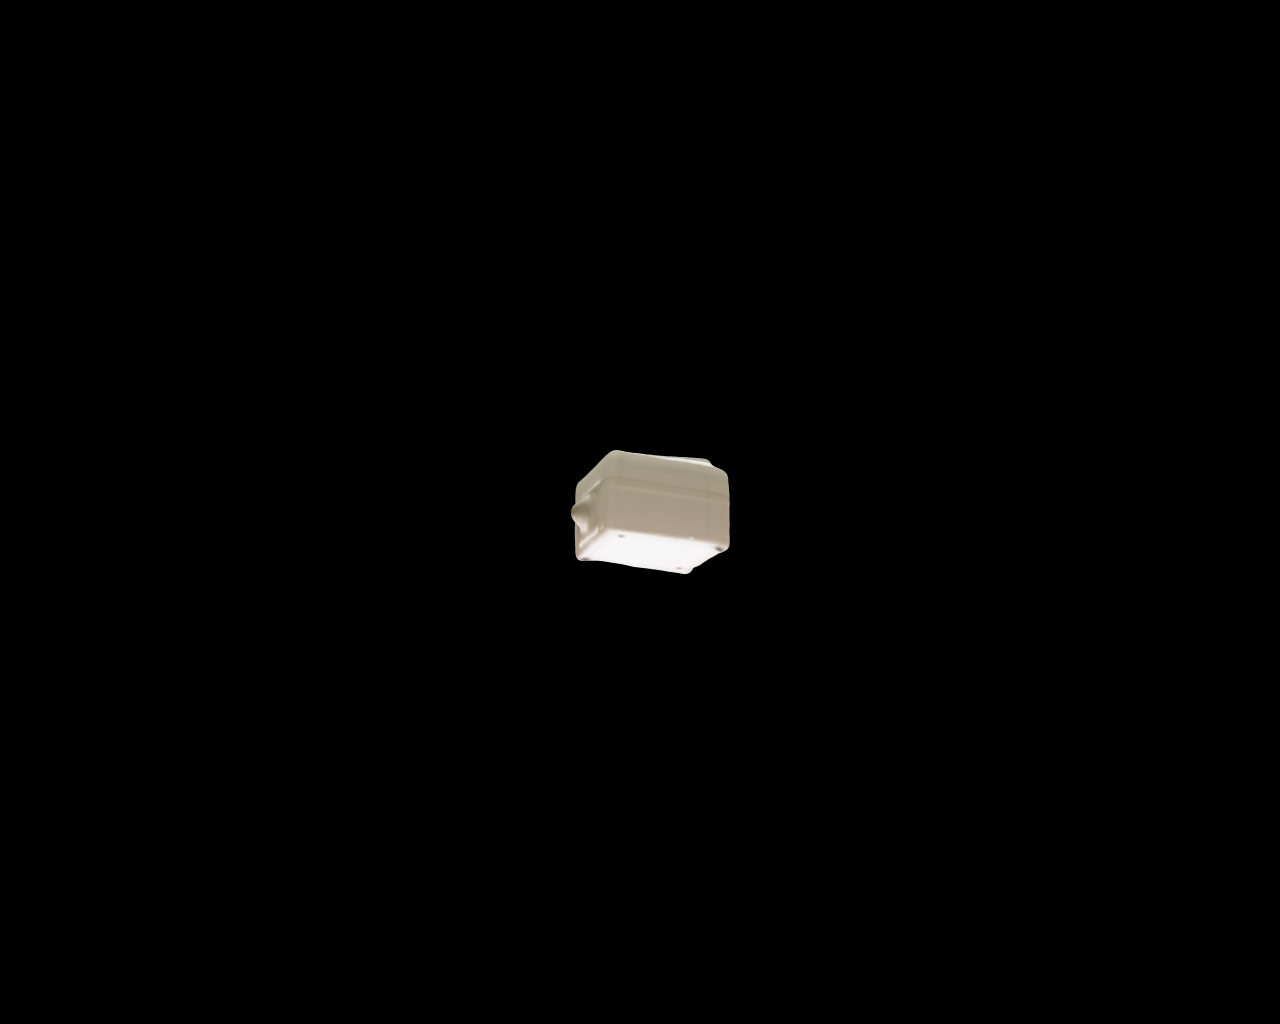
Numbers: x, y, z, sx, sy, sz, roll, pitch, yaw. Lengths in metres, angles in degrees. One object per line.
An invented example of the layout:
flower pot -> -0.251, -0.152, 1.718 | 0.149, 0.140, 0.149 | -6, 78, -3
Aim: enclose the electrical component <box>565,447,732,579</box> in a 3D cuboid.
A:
electrical component -> 0.001, -0.003, 0.650 | 0.096, 0.061, 0.061 | 9, -24, -22
